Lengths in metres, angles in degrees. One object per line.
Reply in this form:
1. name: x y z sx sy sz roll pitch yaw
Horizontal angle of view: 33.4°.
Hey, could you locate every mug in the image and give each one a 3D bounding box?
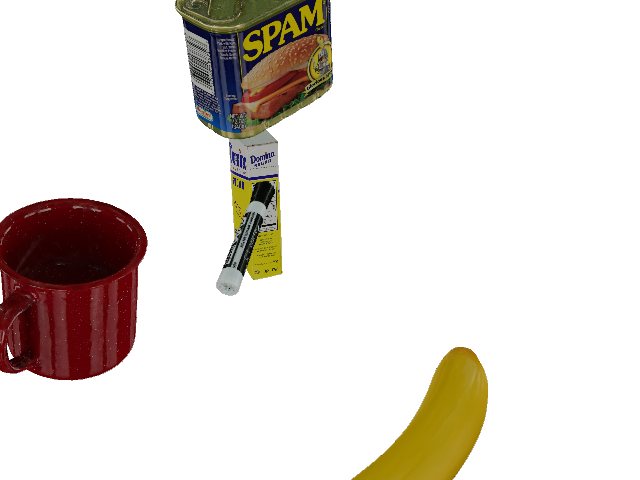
1. mug: -0.161 0.038 0.657 0.093 0.081 0.117 20 37 16

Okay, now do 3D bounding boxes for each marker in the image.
1. marker: -0.062 -0.005 0.900 0.020 0.121 0.020 10 -40 9

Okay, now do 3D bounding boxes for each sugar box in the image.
1. sugar box: -0.081 -0.051 1.312 0.048 0.176 0.093 -11 26 -16

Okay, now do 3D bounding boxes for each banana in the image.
1. banana: 0.044 0.117 0.585 0.070 0.037 0.197 18 40 40

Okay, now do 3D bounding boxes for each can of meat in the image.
1. can of meat: -0.038 -0.124 0.682 0.101 0.084 0.058 -34 49 -31
